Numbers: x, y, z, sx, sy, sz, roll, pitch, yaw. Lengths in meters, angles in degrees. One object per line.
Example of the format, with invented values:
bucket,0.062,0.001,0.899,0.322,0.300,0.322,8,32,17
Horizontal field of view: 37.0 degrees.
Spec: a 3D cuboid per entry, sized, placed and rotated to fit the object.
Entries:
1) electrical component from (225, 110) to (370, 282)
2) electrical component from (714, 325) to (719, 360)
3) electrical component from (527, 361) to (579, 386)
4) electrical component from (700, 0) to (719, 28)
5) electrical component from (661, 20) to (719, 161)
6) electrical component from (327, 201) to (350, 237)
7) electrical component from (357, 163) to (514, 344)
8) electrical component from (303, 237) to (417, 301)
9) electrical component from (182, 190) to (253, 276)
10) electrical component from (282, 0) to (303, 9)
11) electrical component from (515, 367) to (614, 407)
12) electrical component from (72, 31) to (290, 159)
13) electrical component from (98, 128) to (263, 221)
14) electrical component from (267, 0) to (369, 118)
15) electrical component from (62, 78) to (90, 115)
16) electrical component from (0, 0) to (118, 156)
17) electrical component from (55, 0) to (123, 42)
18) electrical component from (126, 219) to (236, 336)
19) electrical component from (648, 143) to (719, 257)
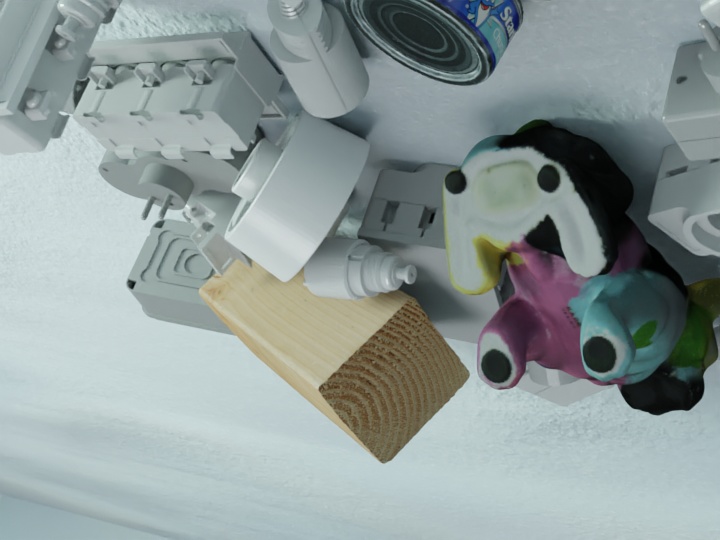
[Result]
electrical component,-0.048,-0.053,0.702,0.060,0.108,0.108,31,155,-12
electrical component,0.273,0.049,0.764,0.040,0.040,0.078,29,155,-22
electrical component,0.136,0.037,0.766,0.043,0.043,0.081,1,115,35
electrical component,0.181,-0.119,0.433,0.096,0.061,0.061,27,155,-19
electrical component,0.184,-0.094,0.505,0.083,0.047,0.076,-3,149,41
electrical component,-0.039,-0.030,0.785,0.040,0.078,0.040,28,168,6
electrical component,0.065,-0.008,0.767,0.089,0.061,0.150,10,155,20
electrical component,0.000,0.000,0.700,0.078,0.040,0.040,5,153,32
electrical component,-0.095,-0.042,0.807,0.064,0.081,0.042,33,164,28
electrical component,-0.004,-0.179,0.406,0.062,0.089,0.150,29,155,-22
electrical component,0.163,0.061,0.846,0.061,0.061,0.096,23,157,-9
electrical component,-0.118,-0.109,0.680,0.121,0.063,0.078,4,152,32
electrical component,-0.136,-0.068,0.773,0.138,0.073,0.052,-1,150,39
electrical component,-0.027,-0.126,0.599,0.043,0.043,0.081,8,155,23
electrical component,-0.221,-0.134,0.728,0.081,0.043,0.043,15,157,9
electrical component,-0.190,-0.131,0.614,0.079,0.121,0.063,1,153,36
electrical component,-0.140,-0.159,0.577,0.040,0.078,0.040,25,170,5
electrical component,-0.134,0.008,0.934,0.113,0.078,0.057,10,152,20
electrical component,0.210,-0.043,0.589,0.050,0.055,0.089,31,154,-26
